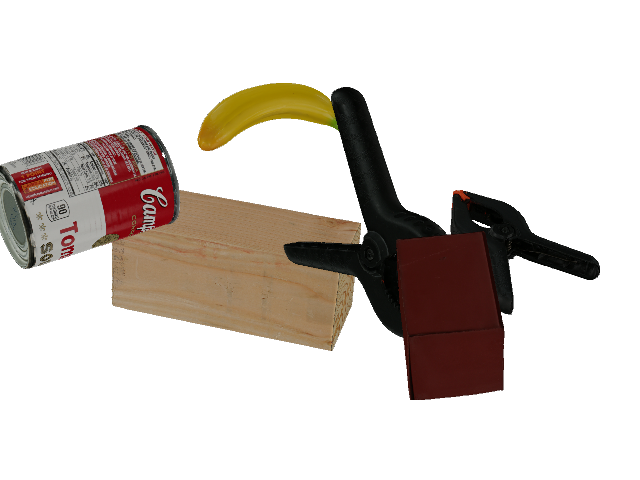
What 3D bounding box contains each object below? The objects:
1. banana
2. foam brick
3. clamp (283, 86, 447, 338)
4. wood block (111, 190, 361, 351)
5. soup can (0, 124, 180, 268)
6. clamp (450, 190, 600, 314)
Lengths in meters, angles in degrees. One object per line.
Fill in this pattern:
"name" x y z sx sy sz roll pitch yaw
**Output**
"banana" -0.053 -0.132 1.103 0.197 0.037 0.070 -12 52 -38
"foam brick" 0.070 0.040 0.586 0.051 0.053 0.078 -4 42 3
"clamp" 0.048 -0.004 0.783 0.036 0.165 0.210 -13 40 -34
"wood block" -0.076 0.023 0.968 0.206 0.090 0.090 11 28 10
"soup can" -0.150 -0.029 0.679 0.102 0.068 0.069 -20 10 -28
"clamp" 0.196 0.003 1.075 0.120 0.039 0.171 -9 43 -21
